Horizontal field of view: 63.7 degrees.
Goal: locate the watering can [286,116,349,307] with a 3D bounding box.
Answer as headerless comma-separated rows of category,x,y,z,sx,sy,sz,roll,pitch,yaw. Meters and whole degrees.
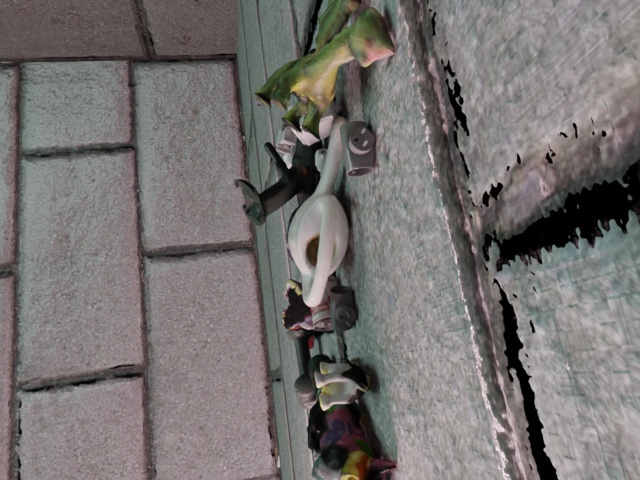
watering can,0.003,-0.050,0.994,0.224,0.104,0.348,-176,95,-79

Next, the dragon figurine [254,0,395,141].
dragon figurine,-0.006,-0.302,0.838,0.242,0.121,0.416,-57,30,6

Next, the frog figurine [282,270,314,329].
frog figurine,-0.018,0.129,1.206,0.161,0.122,0.136,-33,-70,-67
